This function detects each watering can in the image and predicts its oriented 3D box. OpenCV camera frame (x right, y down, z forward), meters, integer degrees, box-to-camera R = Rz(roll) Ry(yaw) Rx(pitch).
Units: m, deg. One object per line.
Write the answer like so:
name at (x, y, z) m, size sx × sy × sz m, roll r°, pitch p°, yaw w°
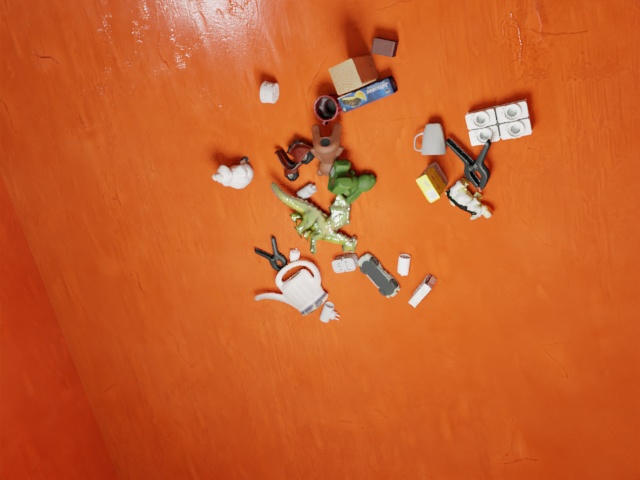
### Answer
watering can at (-0.110, 0.226, 2.180) m, size 0.342 × 0.105 × 0.224 m, roll -40°, pitch 91°, yaw 30°

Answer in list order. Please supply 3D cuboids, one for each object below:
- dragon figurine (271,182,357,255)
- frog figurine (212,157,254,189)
dragon figurine at (0.006, -0.101, 2.009) m, size 0.242 × 0.124 × 0.407 m, roll -30°, pitch 102°, yaw 10°
frog figurine at (-0.348, -0.256, 2.071) m, size 0.136 × 0.162 × 0.121 m, roll -15°, pitch 105°, yaw 28°
